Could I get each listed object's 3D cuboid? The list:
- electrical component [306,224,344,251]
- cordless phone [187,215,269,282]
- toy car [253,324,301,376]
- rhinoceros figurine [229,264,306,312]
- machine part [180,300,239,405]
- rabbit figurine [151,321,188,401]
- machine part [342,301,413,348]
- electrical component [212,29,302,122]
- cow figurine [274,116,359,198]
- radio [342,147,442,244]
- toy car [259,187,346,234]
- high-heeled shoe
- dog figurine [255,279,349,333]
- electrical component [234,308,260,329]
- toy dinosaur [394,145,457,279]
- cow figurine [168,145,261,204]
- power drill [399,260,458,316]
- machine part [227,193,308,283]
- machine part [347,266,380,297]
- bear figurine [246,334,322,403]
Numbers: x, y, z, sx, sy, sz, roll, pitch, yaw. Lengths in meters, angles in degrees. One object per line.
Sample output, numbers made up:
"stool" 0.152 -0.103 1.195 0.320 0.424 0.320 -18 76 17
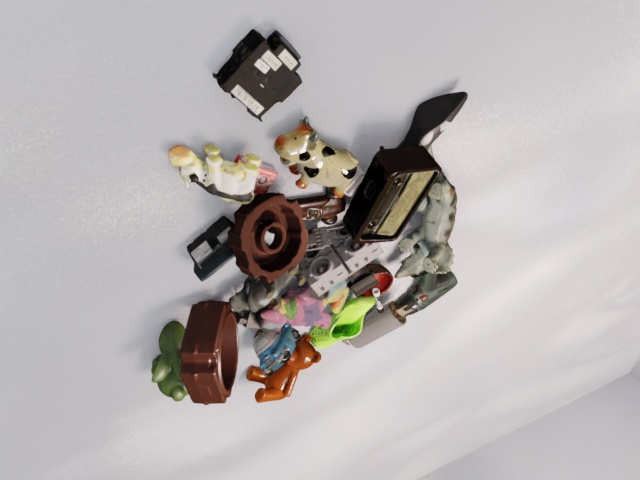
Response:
"electrical component" -0.003 -0.004 1.222 0.119 0.047 0.075 -9 177 -13
"cordless phone" -0.185 0.034 1.165 0.146 0.089 0.184 -40 156 7
"toy car" -0.125 0.271 1.399 0.103 0.162 0.109 45 113 -4
"rhinoceros figurine" -0.125 0.099 1.230 0.190 0.112 0.073 -39 145 -1
"machine part" -0.245 0.255 1.229 0.087 0.201 0.200 -2 135 3
"rabbit figurine" -0.347 0.278 1.254 0.121 0.159 0.170 -2 114 -4
"machine part" 0.160 0.244 1.547 0.243 0.079 0.079 -34 143 28
"electrical component" -0.098 -0.285 0.917 0.134 0.058 0.114 -42 141 9
"cow figurine" -0.005 -0.165 1.073 0.195 0.086 0.127 12 128 -37
"radio" 0.147 -0.091 1.150 0.131 0.073 0.229 -6 140 -31
"toy car" -0.034 -0.063 1.178 0.202 0.053 0.089 -11 138 -26
"high-heeled shoe" 0.230 -0.211 1.182 0.249 0.086 0.145 -32 143 5
"dog figurine" -0.059 0.148 1.318 0.219 0.109 0.191 8 122 -39
"electrical component" -0.172 0.192 1.346 0.102 0.045 0.078 4 99 -38
"toy dinosaur" 0.283 -0.060 1.330 0.192 0.131 0.404 -29 133 -56
"cow figurine" -0.198 -0.120 0.992 0.167 0.068 0.098 10 124 -13
"power drill" 0.289 0.132 1.551 0.232 0.086 0.207 -27 134 -6
"machine part" -0.103 -0.007 1.071 0.179 0.056 0.179 -14 110 -44
"machine part" 0.087 0.074 1.347 0.084 0.039 0.138 -27 107 13
"bear figurine" -0.096 0.353 1.492 0.132 0.120 0.195 18 117 -38
